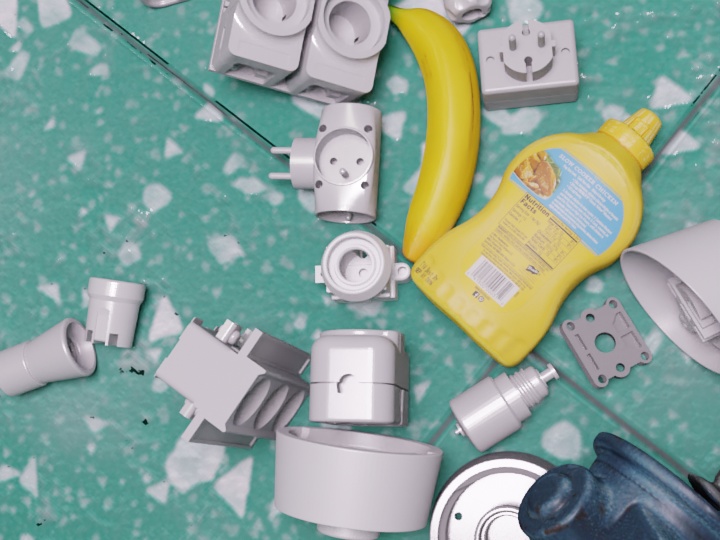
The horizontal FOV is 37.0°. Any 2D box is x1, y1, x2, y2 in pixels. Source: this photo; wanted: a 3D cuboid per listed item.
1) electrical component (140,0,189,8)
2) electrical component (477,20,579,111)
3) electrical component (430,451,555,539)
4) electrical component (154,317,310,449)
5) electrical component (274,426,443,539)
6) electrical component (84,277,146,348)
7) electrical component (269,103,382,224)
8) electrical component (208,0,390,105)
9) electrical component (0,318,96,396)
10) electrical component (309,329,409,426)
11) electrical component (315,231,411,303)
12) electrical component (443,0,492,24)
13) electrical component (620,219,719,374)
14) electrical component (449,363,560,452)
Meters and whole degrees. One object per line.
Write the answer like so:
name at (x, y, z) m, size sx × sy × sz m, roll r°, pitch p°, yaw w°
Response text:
electrical component at (-0.127, -0.242, 0.803) m, size 0.095 × 0.054 × 0.059 m, roll -14°, pitch 78°, yaw 7°
electrical component at (0.114, -0.145, 0.731) m, size 0.066 × 0.077 × 0.047 m, roll -5°, pitch 80°, yaw 9°
electrical component at (0.095, 0.170, 0.688) m, size 0.108 × 0.060 × 0.108 m, roll -2°, pitch 80°, yaw 10°
electrical component at (-0.080, 0.073, 0.704) m, size 0.063 × 0.121 × 0.078 m, roll 33°, pitch 87°, yaw 16°
electrical component at (-0.004, 0.139, 0.690) m, size 0.108 × 0.108 × 0.060 m, roll 7°, pitch 88°, yaw 11°
electrical component at (-0.177, 0.030, 0.772) m, size 0.040 × 0.040 × 0.046 m, roll 8°, pitch 88°, yaw 11°
electrical component at (-0.026, -0.075, 0.760) m, size 0.079 × 0.044 × 0.077 m, roll 2°, pitch 81°, yaw 10°
electrical component at (-0.031, -0.221, 0.755) m, size 0.105 × 0.060 × 0.186 m, roll 13°, pitch 82°, yaw -20°
electrical component at (-0.230, 0.066, 0.774) m, size 0.065 × 0.044 × 0.044 m, roll -21°, pitch 77°, yaw 11°
electrical component at (0.001, 0.071, 0.704) m, size 0.054 × 0.095 × 0.059 m, roll 0°, pitch 80°, yaw 10°
electrical component at (0.000, 0.000, 0.737) m, size 0.066 × 0.055 × 0.048 m, roll -3°, pitch 80°, yaw 9°
electrical component at (0.073, -0.210, 0.772) m, size 0.035 × 0.035 × 0.061 m, roll -16°, pitch 75°, yaw 7°
electrical component at (0.217, 0.018, 0.676) m, size 0.064 × 0.099 × 0.099 m, roll -25°, pitch 77°, yaw -1°
electrical component at (0.096, 0.087, 0.713) m, size 0.078 × 0.040 × 0.040 m, roll -33°, pitch 76°, yaw 3°
